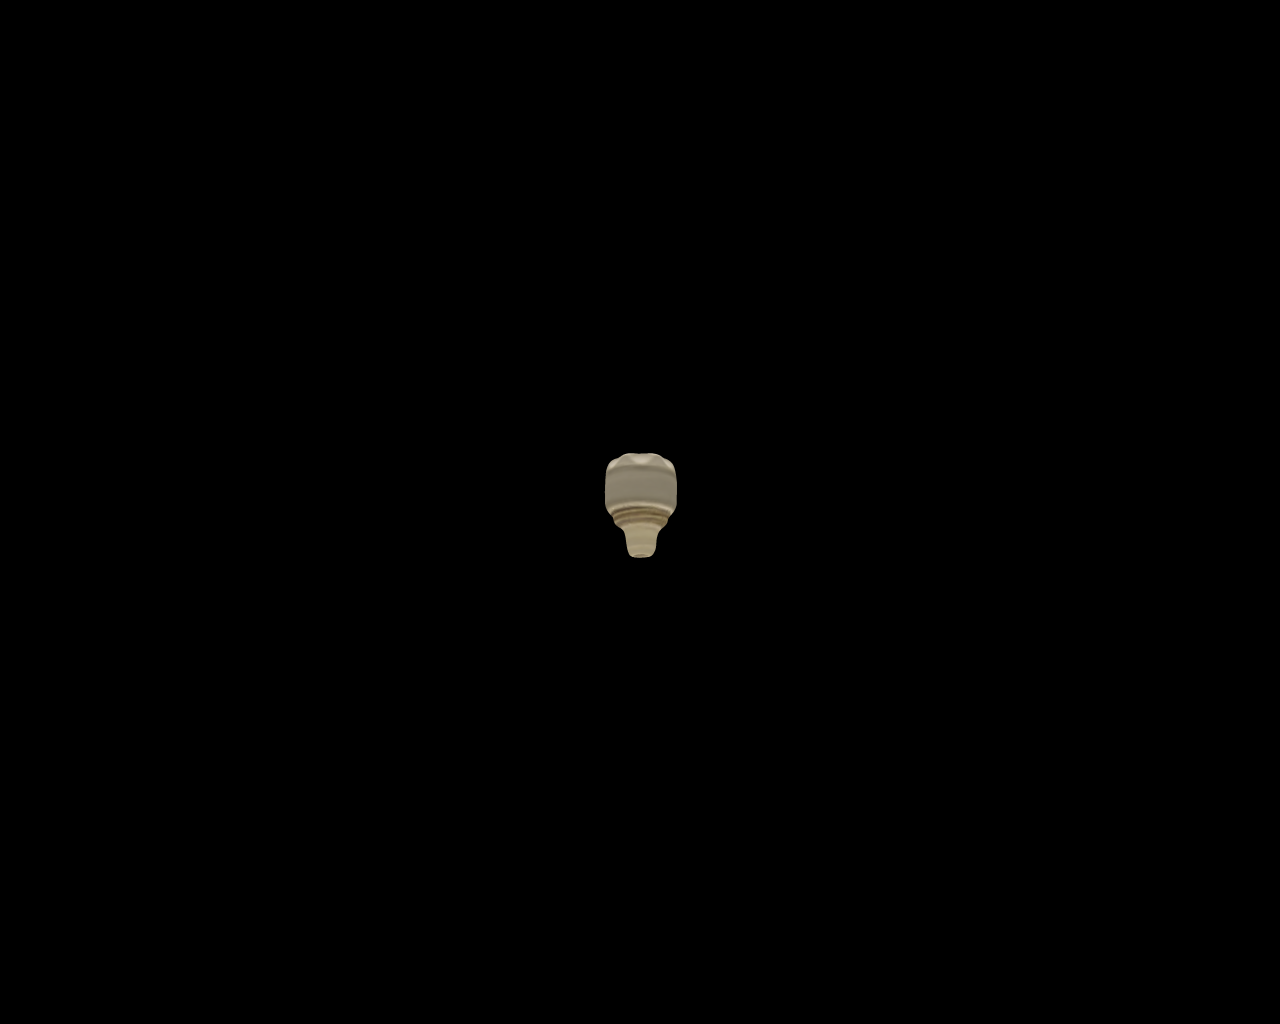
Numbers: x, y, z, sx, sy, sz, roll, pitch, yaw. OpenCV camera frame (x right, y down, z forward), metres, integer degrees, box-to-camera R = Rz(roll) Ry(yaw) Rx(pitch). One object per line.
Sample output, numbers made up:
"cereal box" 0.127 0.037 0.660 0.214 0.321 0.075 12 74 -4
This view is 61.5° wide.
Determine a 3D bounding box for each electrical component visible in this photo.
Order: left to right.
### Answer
"electrical component" 0.001 -0.003 0.650 0.043 0.062 0.043 0 -14 0
